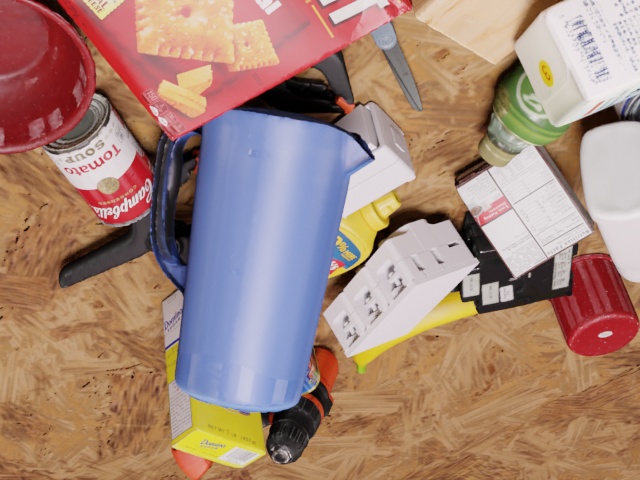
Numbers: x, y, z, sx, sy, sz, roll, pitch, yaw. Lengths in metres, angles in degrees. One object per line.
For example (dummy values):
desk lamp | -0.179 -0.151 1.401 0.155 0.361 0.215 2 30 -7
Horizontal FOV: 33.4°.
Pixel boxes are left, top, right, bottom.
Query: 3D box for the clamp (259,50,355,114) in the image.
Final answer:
clamp | -0.035 -0.157 0.861 0.171 0.039 0.120 17 137 -28

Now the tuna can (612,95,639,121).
tuna can | 0.313 -0.130 0.977 0.086 0.034 0.086 -6 140 -6

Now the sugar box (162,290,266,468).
sugar box | -0.109 0.137 1.084 0.048 0.176 0.093 -35 135 30

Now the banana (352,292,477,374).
banana | 0.106 0.093 1.197 0.198 0.037 0.069 -28 156 22

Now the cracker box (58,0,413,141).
cracker box | -0.065 -0.188 0.757 0.214 0.072 0.164 -26 121 19

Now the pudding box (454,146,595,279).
pudding box | 0.194 -0.033 1.015 0.090 0.039 0.113 -33 100 18

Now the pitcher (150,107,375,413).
pitcher | -0.060 0.011 0.889 0.144 0.149 0.243 8 95 -27

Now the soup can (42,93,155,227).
soup can | -0.185 -0.068 0.907 0.068 0.068 0.102 -19 139 9

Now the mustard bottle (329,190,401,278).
mustard bottle | -0.007 0.002 1.040 0.192 0.058 0.096 -28 132 19

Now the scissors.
scissors | 0.033 -0.170 0.877 0.096 0.016 0.202 -10 140 1

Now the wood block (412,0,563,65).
wood block | 0.163 -0.233 0.757 0.090 0.091 0.206 22 137 -33

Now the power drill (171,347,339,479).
power drill | -0.073 0.206 1.192 0.188 0.184 0.057 -24 107 26

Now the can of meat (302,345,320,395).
can of meat | -0.043 0.107 1.124 0.057 0.102 0.084 -20 142 10

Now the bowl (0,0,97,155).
bowl | -0.253 -0.140 0.813 0.162 0.055 0.162 -7 140 -6

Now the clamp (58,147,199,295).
clamp | -0.152 -0.002 0.998 0.164 0.036 0.210 17 122 -5

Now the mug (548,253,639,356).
mug | 0.309 0.081 1.191 0.093 0.081 0.117 -28 138 20

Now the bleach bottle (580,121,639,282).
bleach bottle | 0.304 -0.015 1.042 0.068 0.102 0.250 -10 153 17
